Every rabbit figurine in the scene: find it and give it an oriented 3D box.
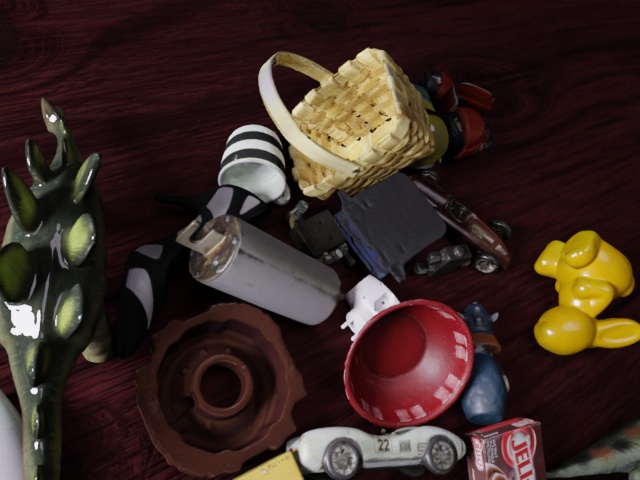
[{"bbox_3d":[0.378,0.097,0.786,0.162,0.122,0.173,40,69,-9],"label":"rabbit figurine"}]

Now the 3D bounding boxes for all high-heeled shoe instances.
[{"bbox_3d":[-0.134,0.030,0.601,0.145,0.086,0.249,11,50,-11],"label":"high-heeled shoe"}]

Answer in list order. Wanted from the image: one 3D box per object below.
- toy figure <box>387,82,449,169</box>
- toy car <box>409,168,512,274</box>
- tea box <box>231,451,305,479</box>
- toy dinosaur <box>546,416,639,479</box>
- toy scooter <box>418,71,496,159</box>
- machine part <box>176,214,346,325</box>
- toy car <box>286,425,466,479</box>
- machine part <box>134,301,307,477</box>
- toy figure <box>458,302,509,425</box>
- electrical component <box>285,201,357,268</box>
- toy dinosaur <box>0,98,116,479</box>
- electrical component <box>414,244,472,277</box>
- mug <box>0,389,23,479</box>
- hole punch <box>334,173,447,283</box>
[{"bbox_3d":[0.142,-0.187,0.830,0.082,0.089,0.180,-5,51,0],"label":"toy figure"},{"bbox_3d":[0.208,-0.031,0.804,0.202,0.053,0.089,36,52,0],"label":"toy car"},{"bbox_3d":[-0.087,0.281,0.499,0.169,0.068,0.098,-19,71,-31],"label":"tea box"},{"bbox_3d":[0.482,0.301,0.704,0.405,0.131,0.192,26,44,-3],"label":"toy dinosaur"},{"bbox_3d":[0.246,-0.209,0.904,0.135,0.075,0.184,4,57,-22],"label":"toy scooter"},{"bbox_3d":[-0.056,0.038,0.596,0.243,0.079,0.079,29,49,-44],"label":"machine part"},{"bbox_3d":[0.063,0.230,0.585,0.202,0.073,0.056,5,62,-20],"label":"toy car"},{"bbox_3d":[-0.105,0.156,0.568,0.179,0.056,0.179,9,61,-18],"label":"machine part"},{"bbox_3d":[0.204,0.156,0.697,0.064,0.058,0.154,20,52,-21],"label":"toy figure"},{"bbox_3d":[-0.002,-0.004,0.703,0.078,0.045,0.102,-21,73,-29],"label":"electrical component"},{"bbox_3d":[-0.242,0.044,0.486,0.105,0.198,0.471,-5,64,-22],"label":"toy dinosaur"},{"bbox_3d":[0.180,0.028,0.751,0.094,0.063,0.021,-6,65,-26],"label":"electrical component"},{"bbox_3d":[-0.301,0.186,0.461,0.109,0.080,0.107,-22,62,-23],"label":"mug"},{"bbox_3d":[0.086,-0.012,0.723,0.116,0.092,0.142,-29,79,-25],"label":"hole punch"}]
